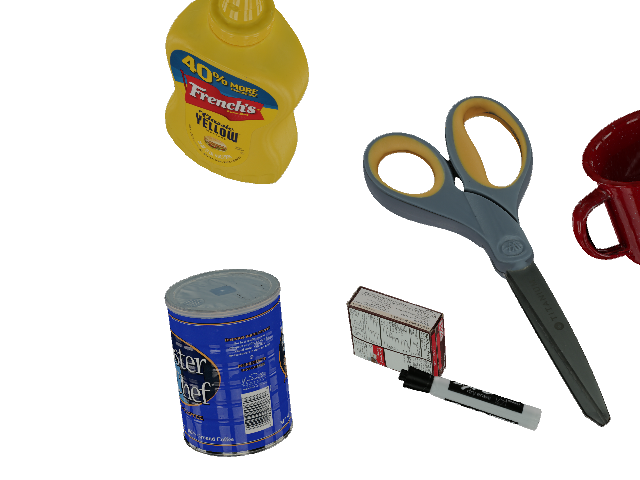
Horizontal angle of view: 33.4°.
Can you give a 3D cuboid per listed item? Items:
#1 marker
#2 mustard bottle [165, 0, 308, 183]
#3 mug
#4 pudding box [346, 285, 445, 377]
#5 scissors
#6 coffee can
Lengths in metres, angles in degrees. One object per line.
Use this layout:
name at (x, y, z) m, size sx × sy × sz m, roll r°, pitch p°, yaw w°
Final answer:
marker at (0.124, 0.131, 0.894) m, size 0.121 × 0.020 × 0.020 m, roll 18°, pitch 2°, yaw 6°
mustard bottle at (-0.056, -0.110, 0.713) m, size 0.096 × 0.058 × 0.192 m, roll 28°, pitch -25°, yaw 5°
mug at (0.226, -0.028, 0.728) m, size 0.117 × 0.081 × 0.093 m, roll -32°, pitch 30°, yaw -6°
pudding box at (0.089, 0.110, 1.245) m, size 0.114 × 0.090 × 0.039 m, roll 16°, pitch 46°, yaw 25°
scissors at (0.071, 0.004, 0.510) m, size 0.096 × 0.201 × 0.016 m, roll -5°, pitch -41°, yaw 5°
coffee can at (-0.081, 0.108, 0.965) m, size 0.103 × 0.140 × 0.103 m, roll -4°, pitch 18°, yaw 1°
